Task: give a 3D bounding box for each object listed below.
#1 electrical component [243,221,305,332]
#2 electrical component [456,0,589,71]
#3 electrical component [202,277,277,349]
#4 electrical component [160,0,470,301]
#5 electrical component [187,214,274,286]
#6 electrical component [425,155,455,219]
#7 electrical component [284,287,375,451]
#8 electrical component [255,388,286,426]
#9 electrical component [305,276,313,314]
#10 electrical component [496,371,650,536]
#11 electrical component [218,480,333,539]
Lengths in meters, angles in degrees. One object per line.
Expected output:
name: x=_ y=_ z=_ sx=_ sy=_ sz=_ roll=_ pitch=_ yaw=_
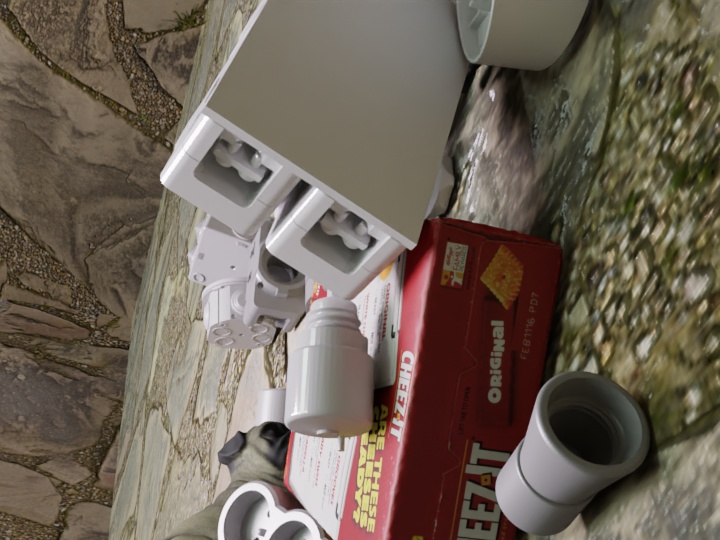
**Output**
electrical component: x=-0.077 y=0.005 z=1.016 sx=0.055 sy=0.050 sz=0.089 roll=126 pitch=151 yaw=-59
electrical component: x=0.074 y=-0.148 z=0.527 sx=0.099 sy=0.064 sz=0.099 roll=-170 pitch=90 yaw=-76
electrical component: x=-0.122 y=0.044 z=1.104 sx=0.080 sy=0.080 sz=0.051 roll=122 pitch=149 yaw=-55
electrical component: x=-0.014 y=-0.084 z=0.529 sx=0.060 sy=0.105 sz=0.186 roll=-45 pitch=18 yaw=42
electrical component: x=-0.128 y=-0.018 z=1.131 sx=0.048 sy=0.100 sz=0.099 roll=-76 pitch=8 yaw=-46
electrical component: x=0.023 y=-0.056 z=0.659 sx=0.043 sy=0.062 sz=0.043 roll=-170 pitch=90 yaw=-75
electrical component: x=-0.013 y=0.042 z=0.498 sx=0.040 sy=0.040 sz=0.078 roll=129 pitch=147 yaw=-61
electrical component: x=-0.070 y=0.137 z=0.922 sx=0.040 sy=0.040 sz=0.078 roll=136 pitch=142 yaw=-66
electrical component: x=0.000 y=0.000 z=0.729 sx=0.138 sy=0.052 sz=0.073 roll=117 pitch=158 yaw=-47
electrical component: x=0.078 y=0.074 z=0.415 sx=0.065 sy=0.044 sz=0.044 roll=110 pitch=163 yaw=-49
electrical component: x=-0.018 y=0.176 z=0.641 sx=0.138 sy=0.074 sz=0.052 roll=22 pitch=83 yaw=47
